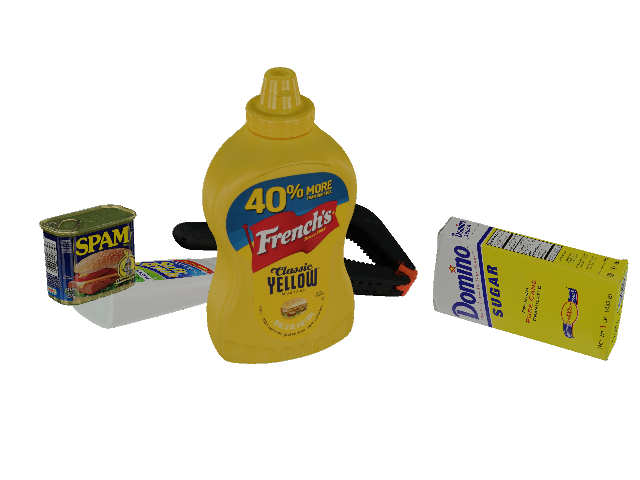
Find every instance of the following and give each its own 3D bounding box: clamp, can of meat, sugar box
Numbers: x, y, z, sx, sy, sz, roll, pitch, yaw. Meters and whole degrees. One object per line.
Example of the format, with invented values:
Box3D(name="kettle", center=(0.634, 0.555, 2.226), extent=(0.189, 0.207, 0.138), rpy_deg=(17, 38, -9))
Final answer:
Box3D(name="clamp", center=(-0.016, -0.006, 0.945), extent=(0.210, 0.164, 0.036), rpy_deg=(34, -38, 7))
Box3D(name="can of meat", center=(-0.247, 0.015, 1.147), extent=(0.058, 0.084, 0.101), rpy_deg=(18, 25, 40))
Box3D(name="sugar box", center=(0.196, 0.044, 1.013), extent=(0.176, 0.093, 0.048), rpy_deg=(13, 34, 21))

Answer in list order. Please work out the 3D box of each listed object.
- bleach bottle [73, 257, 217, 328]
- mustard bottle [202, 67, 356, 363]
Box3D(name="bleach bottle", center=(-0.208, 0.059, 1.462), extent=(0.250, 0.068, 0.103), rpy_deg=(-10, 26, -44))
Box3D(name="mustard bottle", center=(-0.025, -0.016, 0.666), extent=(0.096, 0.192, 0.058), rpy_deg=(-10, 33, -17))
